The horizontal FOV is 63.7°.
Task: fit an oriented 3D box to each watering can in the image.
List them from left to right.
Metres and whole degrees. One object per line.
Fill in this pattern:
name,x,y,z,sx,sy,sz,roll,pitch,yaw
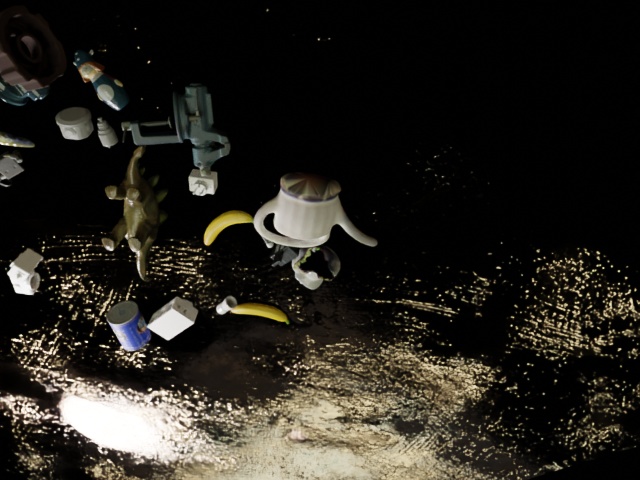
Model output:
watering can,0.004,-0.068,1.352,0.348,0.106,0.219,3,130,-12

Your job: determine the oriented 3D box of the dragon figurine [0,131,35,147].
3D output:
dragon figurine,-0.978,-0.291,1.321,0.406,0.125,0.240,28,148,-33

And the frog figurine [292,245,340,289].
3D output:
frog figurine,-0.012,0.077,1.488,0.137,0.124,0.157,-2,167,-1
